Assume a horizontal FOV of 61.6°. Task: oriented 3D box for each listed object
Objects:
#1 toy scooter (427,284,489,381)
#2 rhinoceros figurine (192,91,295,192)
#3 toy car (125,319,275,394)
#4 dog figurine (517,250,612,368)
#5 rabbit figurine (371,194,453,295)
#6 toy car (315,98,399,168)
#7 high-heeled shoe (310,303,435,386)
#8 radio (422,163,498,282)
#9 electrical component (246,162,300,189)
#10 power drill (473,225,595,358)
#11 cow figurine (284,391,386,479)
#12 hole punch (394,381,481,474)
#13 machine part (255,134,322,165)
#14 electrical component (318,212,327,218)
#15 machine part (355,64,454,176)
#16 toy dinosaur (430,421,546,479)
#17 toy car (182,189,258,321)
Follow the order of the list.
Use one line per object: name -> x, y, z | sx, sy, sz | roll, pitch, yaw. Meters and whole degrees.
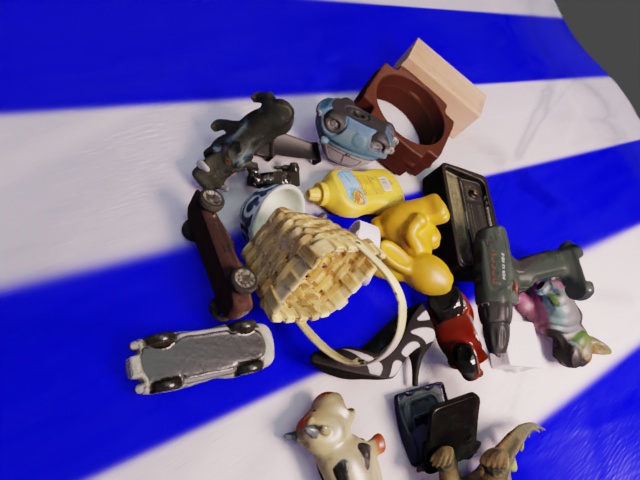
toy scooter -> 0.246, 0.171, 0.936 | 0.135, 0.075, 0.184 | 49, 23, -44
rhinoceros figurine -> -0.120, -0.151, 0.851 | 0.190, 0.073, 0.112 | -40, 47, -5
toy car -> -0.154, 0.153, 0.715 | 0.202, 0.056, 0.073 | -4, 75, -32
dog figurine -> 0.495, 0.150, 1.094 | 0.219, 0.108, 0.191 | 47, 48, -9
rabbit figurine -> 0.166, 0.018, 0.933 | 0.162, 0.121, 0.173 | -7, 59, -22
toy car -> 0.057, -0.187, 0.987 | 0.162, 0.103, 0.109 | 28, 35, -1
high-heeled shoe -> 0.091, 0.149, 0.846 | 0.248, 0.086, 0.145 | 20, 65, -36
radio -> 0.287, -0.031, 1.074 | 0.131, 0.073, 0.229 | 10, 63, -27
electrical component -> -0.077, -0.108, 0.896 | 0.102, 0.078, 0.045 | -4, 92, -28
power drill -> 0.374, 0.084, 0.966 | 0.207, 0.086, 0.232 | -7, 74, -4
cow figurine -> 0.029, 0.306, 0.734 | 0.127, 0.085, 0.195 | 1, 66, -39
hole punch -> 0.181, 0.289, 0.845 | 0.142, 0.092, 0.115 | -5, 100, -37
machine part -> -0.062, -0.167, 0.952 | 0.139, 0.039, 0.084 | 12, 55, -25
electrical component -> -0.002, -0.003, 0.912 | 0.063, 0.021, 0.094 | 42, 51, -7
machine part -> 0.164, -0.245, 1.104 | 0.201, 0.087, 0.201 | 37, 52, -9
toy dinosaur -> 0.230, 0.391, 0.771 | 0.471, 0.105, 0.198 | -38, 116, -38
toy car -> -0.141, 0.018, 0.755 | 0.053, 0.089, 0.202 | -4, 55, -35
